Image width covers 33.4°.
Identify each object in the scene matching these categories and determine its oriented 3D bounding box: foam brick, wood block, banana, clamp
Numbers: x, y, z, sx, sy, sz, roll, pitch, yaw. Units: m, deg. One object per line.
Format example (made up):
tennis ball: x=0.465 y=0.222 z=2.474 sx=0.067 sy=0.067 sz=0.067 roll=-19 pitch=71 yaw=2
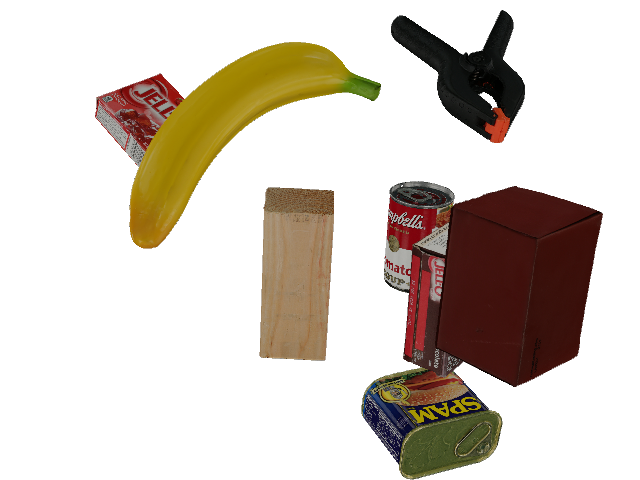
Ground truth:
foam brick: x=0.093 y=0.020 z=0.508 sx=0.052 sy=0.078 sz=0.051 roll=-17 pitch=31 yaw=-40
wood block: x=-0.032 y=0.043 z=1.394 sx=0.090 sy=0.206 sz=0.091 roll=3 pitch=23 yaw=-1
banana: x=-0.051 y=-0.072 z=0.649 sx=0.197 sy=0.070 sz=0.037 roll=-37 pitch=-23 yaw=-26
clamp: x=0.130 y=-0.157 z=0.980 sx=0.120 sy=0.171 sz=0.039 roll=-3 pitch=-45 yaw=-1

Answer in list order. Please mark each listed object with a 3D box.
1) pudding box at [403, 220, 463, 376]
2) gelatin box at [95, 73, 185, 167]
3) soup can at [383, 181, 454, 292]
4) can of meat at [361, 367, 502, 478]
pudding box: x=0.102 y=0.027 z=0.728 sx=0.039 sy=0.090 sz=0.113 roll=21 pitch=33 yaw=30
gelatin box: x=-0.151 y=-0.106 z=0.974 sx=0.073 sy=0.089 sz=0.030 roll=-28 pitch=-24 yaw=-36
soup can: x=0.103 y=-0.003 z=1.129 sx=0.068 sy=0.102 sz=0.068 roll=2 pitch=25 yaw=-1
can of meat: x=0.098 y=0.160 z=0.967 sx=0.102 sy=0.057 sz=0.084 roll=-9 pitch=31 yaw=-24
